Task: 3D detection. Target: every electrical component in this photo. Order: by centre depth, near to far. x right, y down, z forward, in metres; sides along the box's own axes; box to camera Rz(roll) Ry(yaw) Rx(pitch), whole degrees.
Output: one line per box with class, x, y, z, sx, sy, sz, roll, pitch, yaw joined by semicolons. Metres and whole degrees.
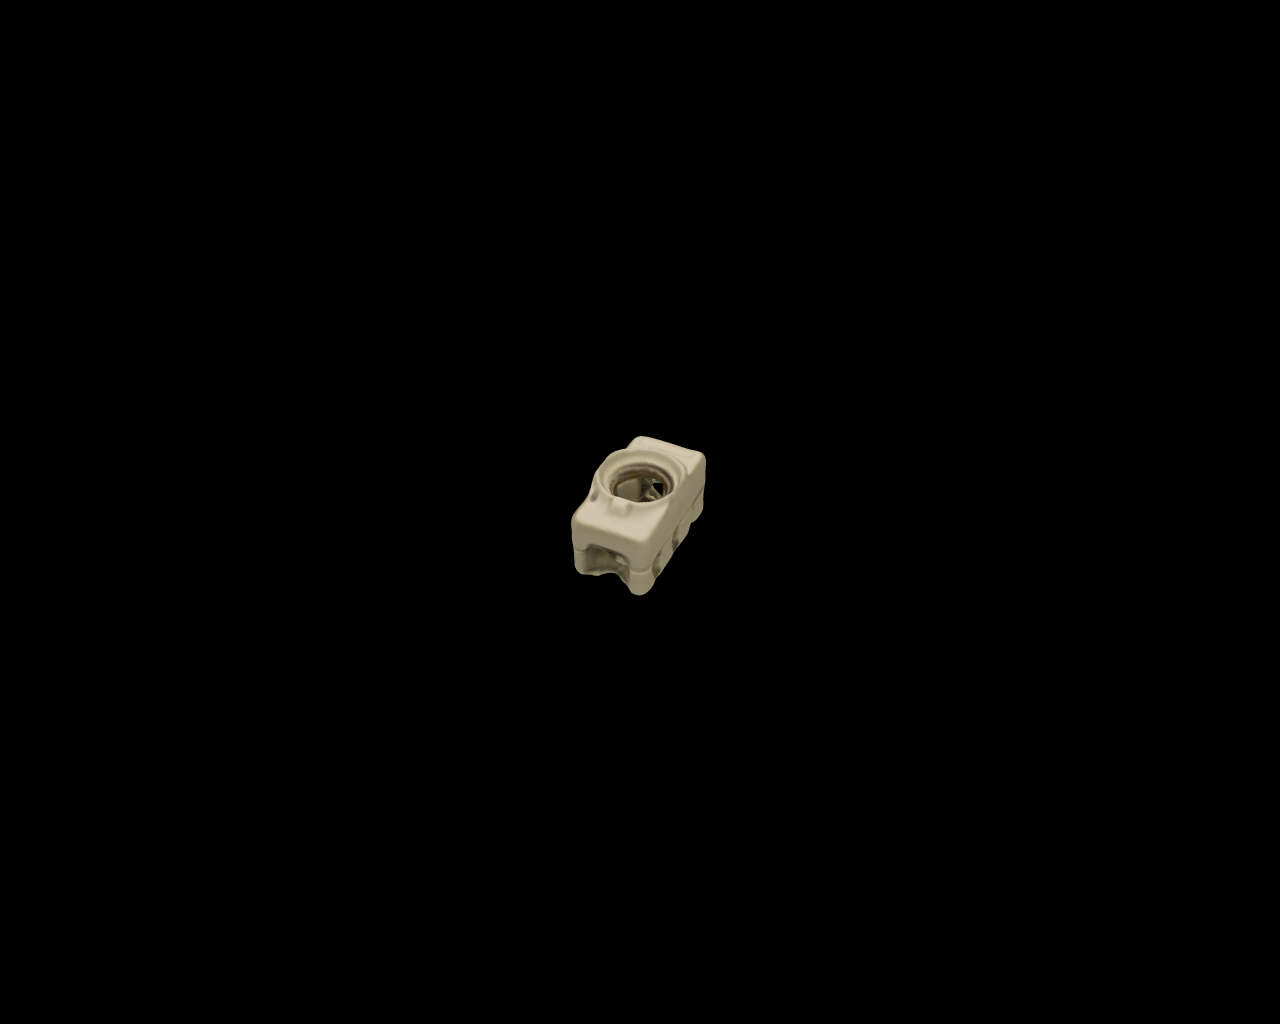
electrical component;0.001;-0.003;0.650;0.050;0.055;0.090;19;46;19
